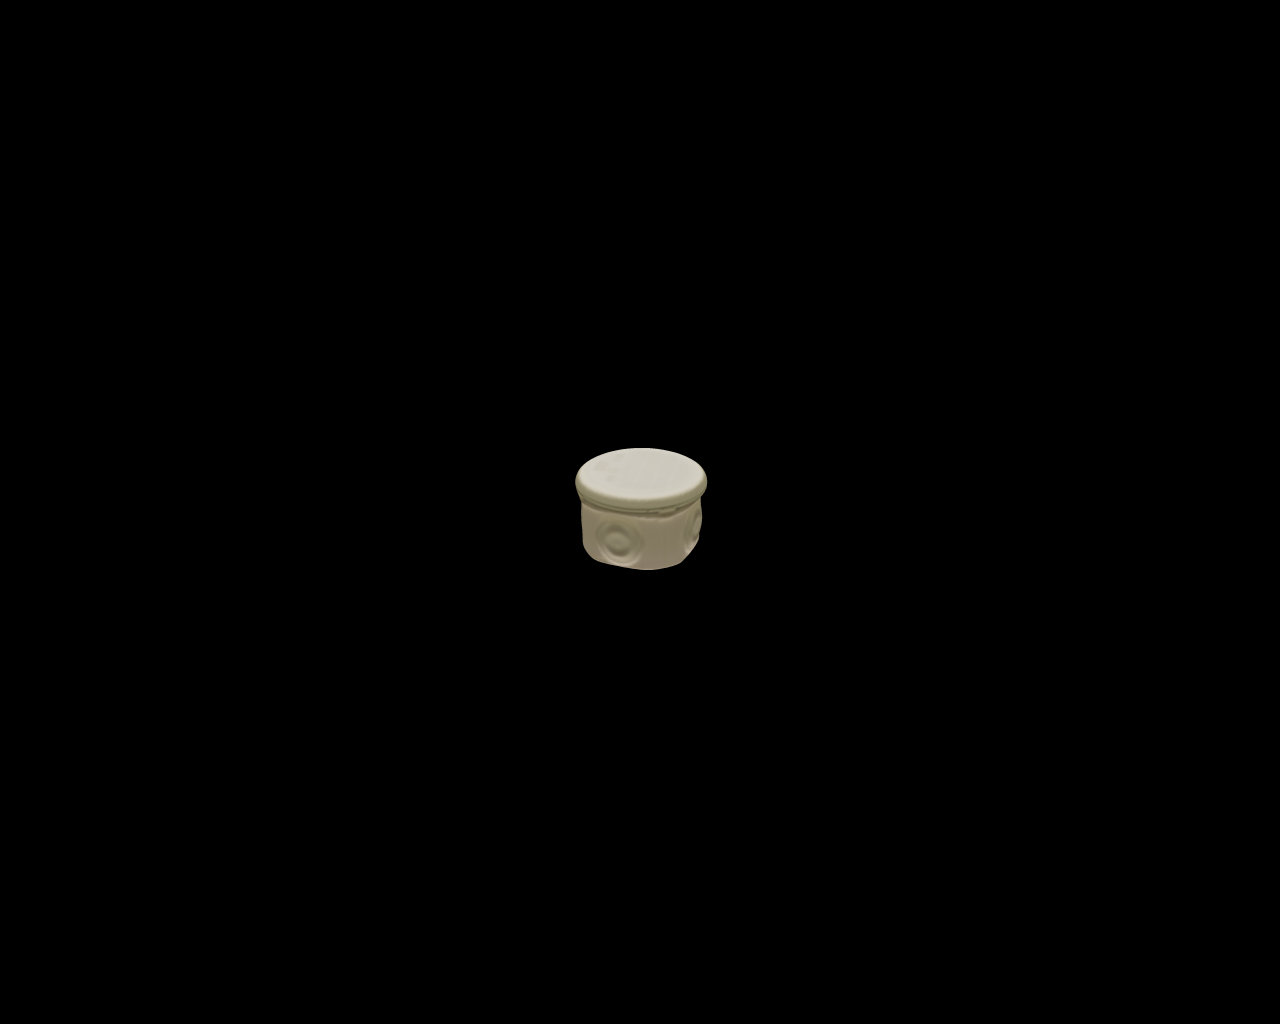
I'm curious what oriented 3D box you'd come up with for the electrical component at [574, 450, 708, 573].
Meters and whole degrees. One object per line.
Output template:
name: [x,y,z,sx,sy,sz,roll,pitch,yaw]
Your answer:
electrical component: [0.001,-0.003,0.650,0.080,0.050,0.080,0,26,0]
